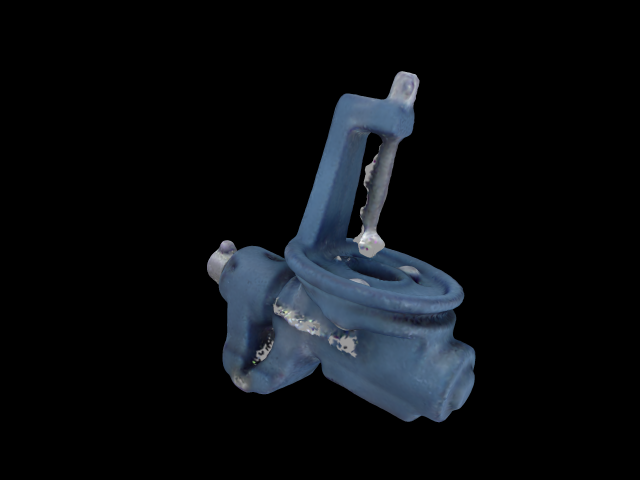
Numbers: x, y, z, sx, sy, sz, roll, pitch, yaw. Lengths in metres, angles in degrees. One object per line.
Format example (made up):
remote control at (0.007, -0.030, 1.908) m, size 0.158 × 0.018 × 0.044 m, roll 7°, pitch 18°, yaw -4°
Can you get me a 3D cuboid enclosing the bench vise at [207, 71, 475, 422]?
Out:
bench vise at (0.000, 0.002, 0.389) m, size 0.207 × 0.220 × 0.122 m, roll 1°, pitch 5°, yaw 16°
